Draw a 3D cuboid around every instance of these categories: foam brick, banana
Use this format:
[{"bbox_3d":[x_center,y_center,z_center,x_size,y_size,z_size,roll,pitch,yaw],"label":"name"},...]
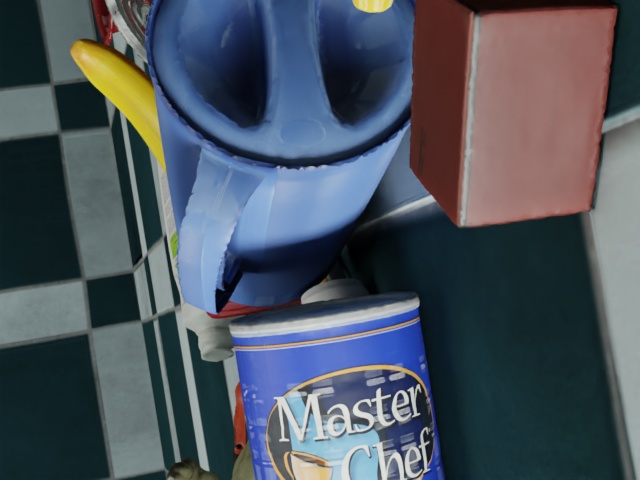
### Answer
[{"bbox_3d":[0.064,-0.052,0.374,0.053,0.051,0.078,-119,25,-57],"label":"foam brick"},{"bbox_3d":[-0.131,-0.088,0.853,0.197,0.037,0.069,58,-167,-29],"label":"banana"}]

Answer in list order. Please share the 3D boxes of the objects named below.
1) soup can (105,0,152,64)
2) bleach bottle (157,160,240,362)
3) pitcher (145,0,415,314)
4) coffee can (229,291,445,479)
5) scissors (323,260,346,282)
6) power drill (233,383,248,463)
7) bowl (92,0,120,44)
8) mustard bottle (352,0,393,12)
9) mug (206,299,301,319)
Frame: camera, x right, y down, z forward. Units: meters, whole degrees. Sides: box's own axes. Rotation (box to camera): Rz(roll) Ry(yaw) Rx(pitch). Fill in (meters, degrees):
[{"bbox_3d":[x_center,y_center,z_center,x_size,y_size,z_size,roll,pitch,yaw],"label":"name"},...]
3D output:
[{"bbox_3d":[-0.062,-0.148,0.610,0.068,0.102,0.068,38,155,21],"label":"soup can"},{"bbox_3d":[-0.103,-0.011,0.947,0.103,0.068,0.251,-45,45,50],"label":"bleach bottle"},{"bbox_3d":[-0.030,-0.040,0.586,0.243,0.149,0.145,107,140,-67],"label":"pitcher"},{"bbox_3d":[0.012,0.104,0.570,0.103,0.102,0.140,173,88,-76],"label":"coffee can"},{"bbox_3d":[-0.005,0.001,0.754,0.096,0.016,0.202,109,150,-60],"label":"scissors"},{"bbox_3d":[-0.051,0.238,0.940,0.187,0.057,0.184,-98,6,-52],"label":"power drill"},{"bbox_3d":[-0.139,-0.226,0.774,0.162,0.055,0.162,172,90,-75],"label":"bowl"},{"bbox_3d":[0.028,-0.181,0.425,0.096,0.058,0.192,-119,24,-45],"label":"mustard bottle"},{"bbox_3d":[-0.053,0.017,0.820,0.117,0.081,0.093,134,126,-73],"label":"mug"}]
